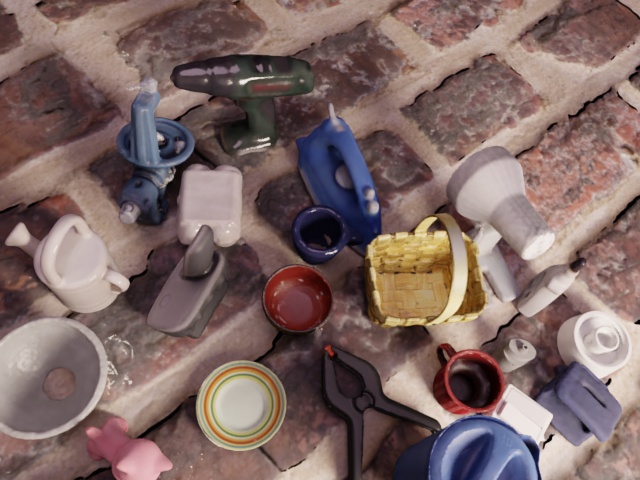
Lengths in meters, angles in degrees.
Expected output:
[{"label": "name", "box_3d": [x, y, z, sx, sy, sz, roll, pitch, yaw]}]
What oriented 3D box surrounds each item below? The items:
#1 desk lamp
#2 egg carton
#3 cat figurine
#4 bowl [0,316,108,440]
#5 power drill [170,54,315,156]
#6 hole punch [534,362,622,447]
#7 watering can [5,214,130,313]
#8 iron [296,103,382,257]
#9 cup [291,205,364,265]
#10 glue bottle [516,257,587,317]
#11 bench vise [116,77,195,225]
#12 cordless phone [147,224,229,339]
[{"label": "desk lamp", "box_3d": [0.281, -0.017, 0.922, 0.118, 0.213, 0.203, -19, 70, -15]}, {"label": "egg carton", "box_3d": [-0.184, -0.059, 0.956, 0.107, 0.069, 0.150, 0, 66, -8]}, {"label": "cat figurine", "box_3d": [-0.259, 0.287, 0.764, 0.127, 0.118, 0.067, 32, 66, 7]}, {"label": "bowl", "box_3d": [-0.380, 0.199, 0.810, 0.167, 0.075, 0.167, 3, 66, -6]}, {"label": "power drill", "box_3d": [-0.126, -0.231, 0.965, 0.230, 0.208, 0.075, -14, 68, -14]}, {"label": "hole punch", "box_3d": [0.407, 0.248, 0.887, 0.101, 0.091, 0.108, -37, 75, -21]}, {"label": "watering can", "box_3d": [-0.362, 0.029, 0.823, 0.173, 0.194, 0.101, 2, 66, -7]}, {"label": "iron", "box_3d": [0.053, -0.100, 0.968, 0.119, 0.141, 0.258, -20, 70, -16]}, {"label": "cup", "box_3d": [0.009, 0.003, 0.941, 0.118, 0.095, 0.091, 8, 65, -4]}, {"label": "glue bottle", "box_3d": [0.377, 0.067, 0.920, 0.037, 0.173, 0.078, 35, 66, 9]}, {"label": "bench vise", "box_3d": [-0.259, -0.132, 0.896, 0.121, 0.220, 0.207, -3, 66, -9]}, {"label": "cordless phone", "box_3d": [-0.196, 0.059, 0.837, 0.094, 0.185, 0.148, 21, 65, 3]}]
